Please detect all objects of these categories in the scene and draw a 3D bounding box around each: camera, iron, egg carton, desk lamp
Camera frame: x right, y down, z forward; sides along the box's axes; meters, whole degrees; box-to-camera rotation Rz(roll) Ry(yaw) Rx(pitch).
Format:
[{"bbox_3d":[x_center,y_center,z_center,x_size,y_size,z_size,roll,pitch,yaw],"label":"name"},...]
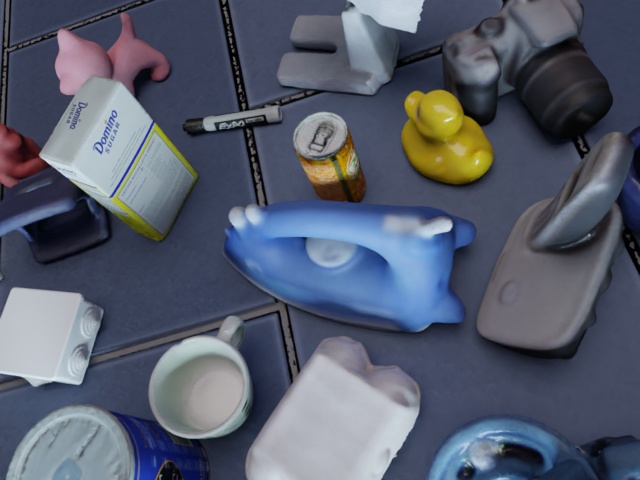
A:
[{"bbox_3d":[0.209,-0.167,0.563,0.143,0.101,0.136,-24,63,3],"label":"camera"},{"bbox_3d":[0.005,0.002,0.517,0.257,0.142,0.119,6,68,16],"label":"iron"},{"bbox_3d":[0.012,0.162,0.485,0.107,0.069,0.150,28,76,23],"label":"egg carton"},{"bbox_3d":[0.032,-0.248,0.579,0.202,0.214,0.118,9,69,18],"label":"desk lamp"}]

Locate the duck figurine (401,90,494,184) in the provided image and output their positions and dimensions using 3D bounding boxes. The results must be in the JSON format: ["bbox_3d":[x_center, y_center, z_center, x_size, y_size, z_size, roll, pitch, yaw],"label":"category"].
[{"bbox_3d":[0.124,-0.109,0.567,0.077,0.086,0.104,-45,64,-8],"label":"duck figurine"}]

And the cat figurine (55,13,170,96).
[{"bbox_3d":[-0.262,-0.216,0.693,0.067,0.118,0.128,35,79,25],"label":"cat figurine"}]

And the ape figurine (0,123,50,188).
[{"bbox_3d":[-0.367,-0.105,0.685,0.076,0.092,0.077,-26,63,2],"label":"ape figurine"}]

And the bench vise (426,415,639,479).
[{"bbox_3d":[0.155,0.154,0.368,0.207,0.220,0.121,-31,63,0],"label":"bench vise"}]

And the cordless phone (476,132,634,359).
[{"bbox_3d":[0.184,0.010,0.444,0.094,0.185,0.148,19,73,21],"label":"cordless phone"}]

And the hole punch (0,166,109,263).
[{"bbox_3d":[-0.306,-0.041,0.642,0.108,0.091,0.101,-21,63,5],"label":"hole punch"}]

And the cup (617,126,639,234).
[{"bbox_3d":[0.306,-0.041,0.486,0.117,0.095,0.092,16,72,20],"label":"cup"}]
